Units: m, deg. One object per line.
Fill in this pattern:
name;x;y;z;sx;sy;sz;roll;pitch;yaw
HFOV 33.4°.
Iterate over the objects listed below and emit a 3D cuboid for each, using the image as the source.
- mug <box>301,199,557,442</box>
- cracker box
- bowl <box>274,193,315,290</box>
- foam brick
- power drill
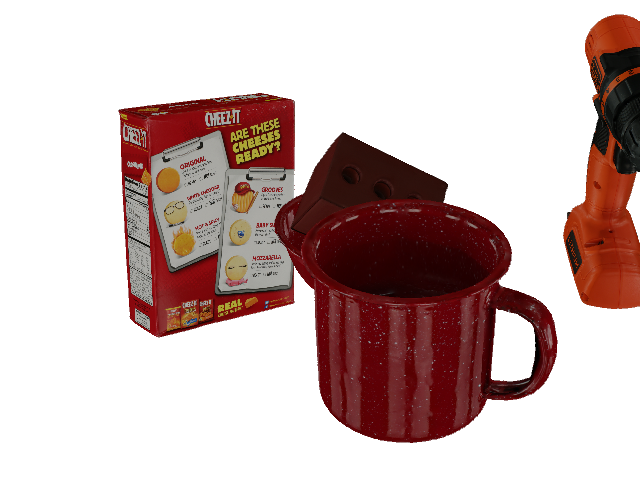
mug;0.050;0.040;0.486;0.117;0.081;0.093;11;32;22
cracker box;-0.108;-0.029;1.046;0.163;0.214;0.072;-12;20;-35
bowl;0.041;0.013;0.884;0.162;0.055;0.162;4;29;-2
foam brick;0.031;-0.022;0.674;0.078;0.053;0.051;24;-29;-10
power drill;0.218;-0.045;0.762;0.057;0.188;0.184;2;36;4
